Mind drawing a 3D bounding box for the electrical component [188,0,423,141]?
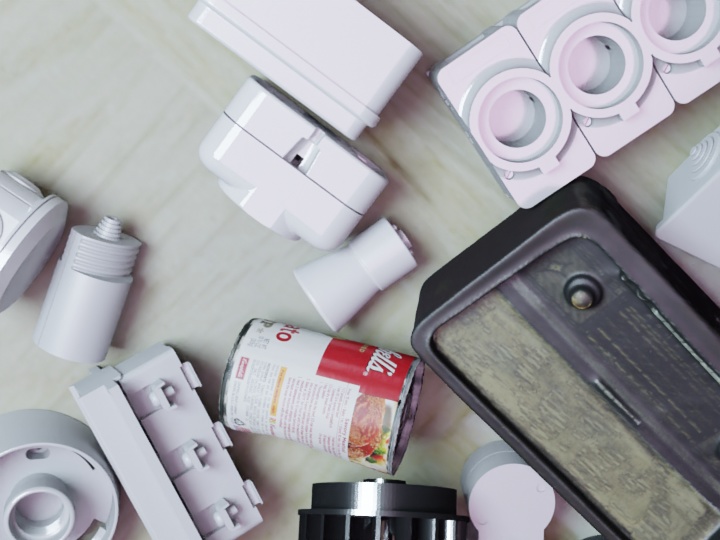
[{"bbox_3d":[-0.030,-0.124,0.574,0.113,0.078,0.057,36,96,-9],"label":"electrical component"}]

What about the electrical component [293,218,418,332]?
[{"bbox_3d":[0.000,0.000,0.622,0.065,0.044,0.044,-35,102,0],"label":"electrical component"}]

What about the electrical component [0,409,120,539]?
[{"bbox_3d":[-0.194,0.137,0.645,0.099,0.064,0.099,-4,103,-16],"label":"electrical component"}]

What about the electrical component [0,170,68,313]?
[{"bbox_3d":[-0.202,-0.016,0.591,0.051,0.080,0.080,34,99,-4],"label":"electrical component"}]

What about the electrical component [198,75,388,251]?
[{"bbox_3d":[-0.040,-0.056,0.601,0.095,0.053,0.059,36,99,-9],"label":"electrical component"}]

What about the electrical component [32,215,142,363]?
[{"bbox_3d":[-0.154,0.008,0.616,0.043,0.043,0.081,20,101,-7],"label":"electrical component"}]

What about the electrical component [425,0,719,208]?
[{"bbox_3d":[0.125,-0.113,0.591,0.150,0.061,0.089,-34,102,5],"label":"electrical component"}]

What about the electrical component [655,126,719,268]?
[{"bbox_3d":[0.227,-0.041,0.598,0.100,0.048,0.099,25,142,-7],"label":"electrical component"}]

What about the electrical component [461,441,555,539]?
[{"bbox_3d":[0.091,0.181,0.650,0.052,0.073,0.138,-1,103,-2],"label":"electrical component"}]

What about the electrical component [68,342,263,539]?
[{"bbox_3d":[-0.111,0.108,0.629,0.063,0.079,0.121,-29,103,-18],"label":"electrical component"}]
